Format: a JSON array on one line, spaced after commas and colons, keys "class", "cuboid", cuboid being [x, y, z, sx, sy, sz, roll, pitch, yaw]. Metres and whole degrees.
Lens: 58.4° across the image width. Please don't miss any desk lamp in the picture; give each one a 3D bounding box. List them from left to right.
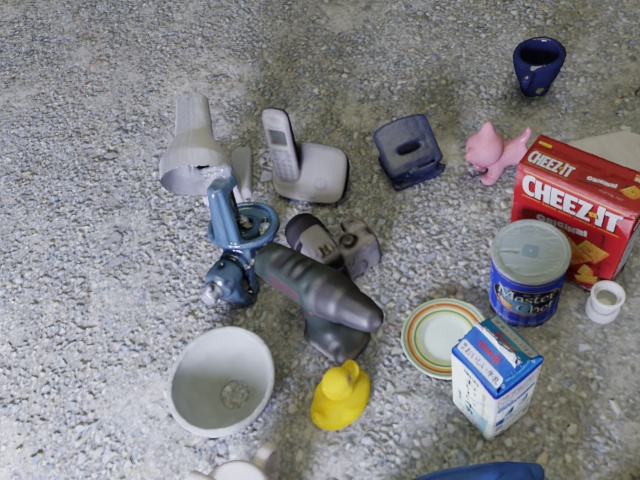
[{"class": "desk lamp", "cuboid": [-0.205, -0.147, 1.037, 0.118, 0.214, 0.203, -10, 55, 8]}]

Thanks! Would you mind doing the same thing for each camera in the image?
[{"class": "camera", "cuboid": [0.009, 0.003, 0.951, 0.143, 0.101, 0.136, -32, 55, -8]}]

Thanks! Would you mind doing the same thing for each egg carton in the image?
[{"class": "egg carton", "cuboid": [0.467, -0.120, 0.939, 0.150, 0.069, 0.107, -12, 55, 6]}]

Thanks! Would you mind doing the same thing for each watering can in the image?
[{"class": "watering can", "cuboid": [-0.104, 0.332, 0.700, 0.100, 0.194, 0.173, -1, 57, 14]}]

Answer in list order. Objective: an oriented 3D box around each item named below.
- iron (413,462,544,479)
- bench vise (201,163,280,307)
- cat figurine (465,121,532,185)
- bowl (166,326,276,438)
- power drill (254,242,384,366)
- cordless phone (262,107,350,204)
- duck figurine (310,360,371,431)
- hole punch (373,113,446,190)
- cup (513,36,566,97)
[{"class": "iron", "cuboid": [0.148, 0.322, 0.677, 0.258, 0.142, 0.118, -10, 55, 7]}, {"class": "bench vise", "cuboid": [-0.133, -0.004, 0.919, 0.121, 0.220, 0.207, -5, 56, 11]}, {"class": "cat figurine", "cuboid": [0.301, -0.156, 0.975, 0.127, 0.118, 0.067, -17, 54, 2]}, {"class": "bowl", "cuboid": [-0.138, 0.219, 0.859, 0.167, 0.075, 0.167, -7, 55, 10]}, {"class": "power drill", "cuboid": [0.009, 0.097, 0.822, 0.228, 0.209, 0.076, 31, 69, 29]}, {"class": "cordless phone", "cuboid": [-0.027, -0.152, 1.013, 0.147, 0.185, 0.094, 8, 59, 19]}, {"class": "duck figurine", "cuboid": [0.024, 0.215, 0.814, 0.077, 0.086, 0.105, 32, 69, 30]}, {"class": "hole punch", "cuboid": [0.161, -0.159, 1.029, 0.108, 0.091, 0.101, -22, 54, -1]}, {"class": "cup", "cuboid": [0.399, -0.305, 1.065, 0.091, 0.095, 0.118, 20, 64, 25]}]
